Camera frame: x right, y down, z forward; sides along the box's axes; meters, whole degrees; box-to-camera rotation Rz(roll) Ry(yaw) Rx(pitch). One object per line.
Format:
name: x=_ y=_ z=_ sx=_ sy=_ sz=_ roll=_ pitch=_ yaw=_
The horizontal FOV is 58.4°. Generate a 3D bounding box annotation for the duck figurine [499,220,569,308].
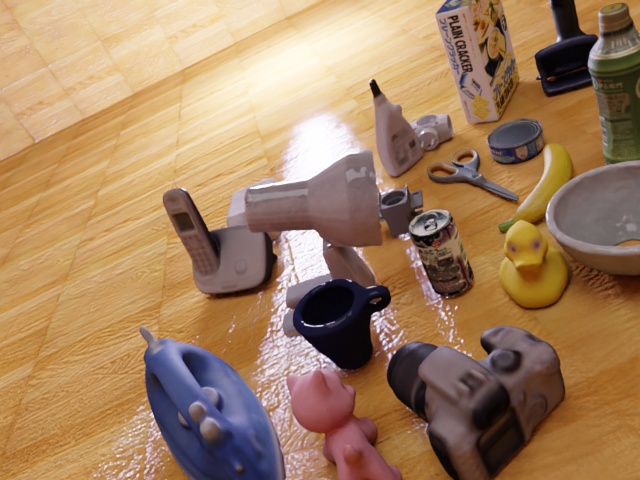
duck figurine: x=0.242 y=0.015 z=0.665 sx=0.077 sy=0.086 sz=0.104 roll=-12 pitch=34 yaw=23

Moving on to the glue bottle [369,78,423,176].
glue bottle: x=0.121 y=-0.200 z=0.990 sx=0.078 sy=0.173 sz=0.037 roll=-39 pitch=33 yaw=-18

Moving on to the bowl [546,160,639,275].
bowl: x=0.345 y=-0.014 z=0.640 sx=0.167 sy=0.075 sz=0.167 roll=-19 pitch=32 yaw=13

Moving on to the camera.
camera: x=0.137 y=0.135 z=0.555 sx=0.143 sy=0.101 sz=0.136 roll=-38 pitch=33 yaw=-17

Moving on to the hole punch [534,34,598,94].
hole punch: x=0.434 y=-0.325 z=1.015 sx=0.108 sy=0.091 sz=0.101 roll=-13 pitch=34 yaw=22

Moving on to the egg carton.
egg carton: x=-0.113 y=-0.051 z=1.048 sx=0.107 sy=0.069 sz=0.150 roll=-20 pitch=32 yaw=11

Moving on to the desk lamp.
desk lamp: x=0.007 y=0.003 z=0.739 sx=0.203 sy=0.214 sz=0.118 roll=-19 pitch=32 yaw=13

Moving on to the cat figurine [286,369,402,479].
cat figurine: x=0.015 y=0.180 z=0.563 sx=0.067 sy=0.118 sz=0.127 roll=-30 pitch=31 yaw=-5

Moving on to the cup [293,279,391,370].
cup: x=0.038 y=0.103 z=0.682 sx=0.117 sy=0.095 sz=0.091 roll=-22 pitch=32 yaw=9

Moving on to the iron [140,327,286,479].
iron: x=-0.130 y=0.190 z=0.636 sx=0.119 sy=0.142 sz=0.257 roll=-38 pitch=33 yaw=-17

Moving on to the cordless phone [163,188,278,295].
cordless phone: x=-0.162 y=-0.006 z=0.907 sx=0.147 sy=0.185 sz=0.094 roll=-11 pitch=35 yaw=25

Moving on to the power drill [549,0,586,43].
power drill: x=0.444 y=-0.443 z=1.069 sx=0.075 sy=0.209 sz=0.230 roll=3 pitch=42 yaw=40
